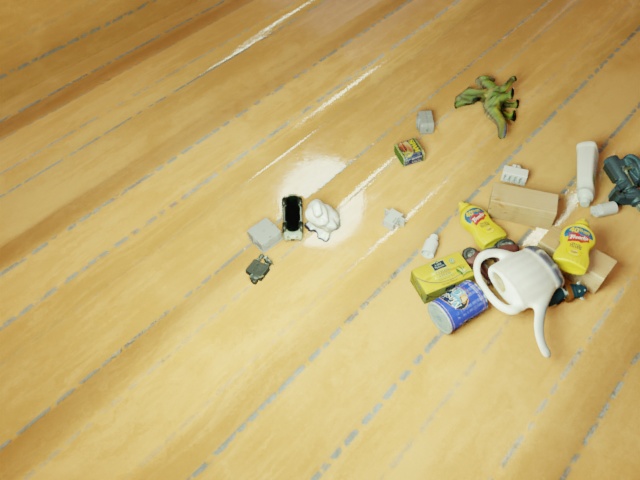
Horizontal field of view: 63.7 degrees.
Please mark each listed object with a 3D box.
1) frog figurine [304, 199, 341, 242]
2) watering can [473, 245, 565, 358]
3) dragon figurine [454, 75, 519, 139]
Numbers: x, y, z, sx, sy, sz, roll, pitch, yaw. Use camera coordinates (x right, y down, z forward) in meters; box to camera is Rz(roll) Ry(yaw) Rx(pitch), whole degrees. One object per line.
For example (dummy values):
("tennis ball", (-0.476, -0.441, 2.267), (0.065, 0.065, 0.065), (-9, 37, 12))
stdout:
("frog figurine", (0.005, -0.086, 1.709), (0.123, 0.155, 0.140), (-20, 54, -12))
("watering can", (0.597, 0.148, 1.466), (0.225, 0.101, 0.354), (-27, 57, -10))
("dragon figurine", (0.662, -0.547, 2.074), (0.243, 0.119, 0.419), (6, 49, 30))
